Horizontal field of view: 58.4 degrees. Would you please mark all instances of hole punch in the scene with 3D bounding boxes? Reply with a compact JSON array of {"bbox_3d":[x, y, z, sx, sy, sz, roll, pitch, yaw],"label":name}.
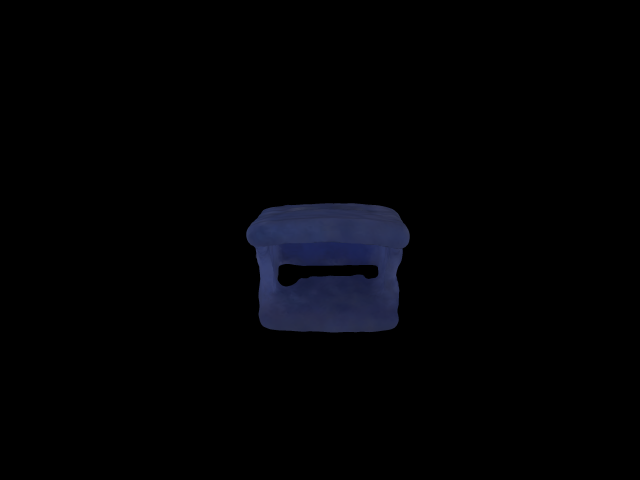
[{"bbox_3d":[0.004,0.001,0.400,0.108,0.091,0.101,0,37,0],"label":"hole punch"}]
